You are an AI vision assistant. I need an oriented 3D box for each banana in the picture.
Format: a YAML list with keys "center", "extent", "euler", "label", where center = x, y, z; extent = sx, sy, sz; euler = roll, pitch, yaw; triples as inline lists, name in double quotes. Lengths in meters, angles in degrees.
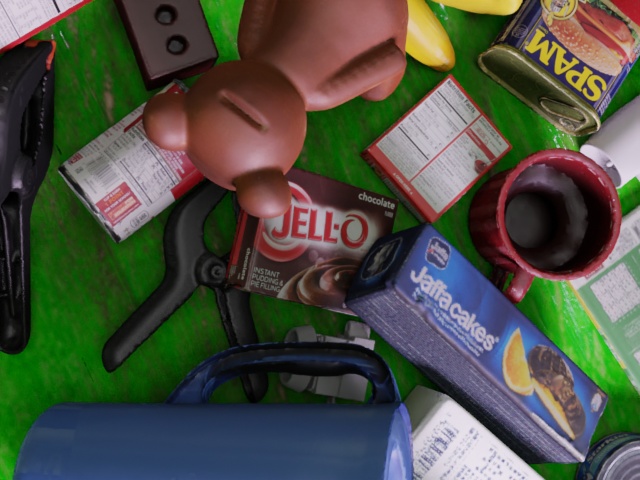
- center: [0.033, -0.198, 0.767]
  extent: [0.037, 0.069, 0.198]
  euler: [-39, 97, 21]
  label: "banana"

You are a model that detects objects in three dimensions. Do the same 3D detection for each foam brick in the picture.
- center: [-0.109, -0.152, 0.747]
  extent: [0.053, 0.051, 0.078]
  euler: [-21, 91, -11]
  label: "foam brick"

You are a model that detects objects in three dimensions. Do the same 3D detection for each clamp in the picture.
- center: [-0.070, 0.032, 0.755]
  extent: [0.120, 0.039, 0.171]
  euler: [26, 82, -25]
  label: "clamp"
- center: [-0.206, -0.034, 0.702]
  extent: [0.036, 0.164, 0.210]
  euler: [5, 63, 5]
  label: "clamp"

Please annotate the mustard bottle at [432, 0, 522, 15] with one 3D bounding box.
- center: [0.130, -0.268, 0.791]
  extent: [0.096, 0.058, 0.191]
  euler: [18, 80, 14]
  label: "mustard bottle"

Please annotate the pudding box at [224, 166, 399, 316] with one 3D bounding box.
- center: [-0.005, 0.001, 0.749]
  extent: [0.113, 0.039, 0.090]
  euler: [15, 85, -34]
  label: "pudding box"

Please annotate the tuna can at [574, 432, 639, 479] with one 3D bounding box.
- center: [0.239, 0.190, 0.809]
  extent: [0.086, 0.034, 0.086]
  euler: [0, 87, -11]
  label: "tuna can"

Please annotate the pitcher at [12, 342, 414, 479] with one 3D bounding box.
- center: [-0.062, 0.153, 0.676]
  extent: [0.243, 0.149, 0.145]
  euler: [2, 110, 13]
  label: "pitcher"

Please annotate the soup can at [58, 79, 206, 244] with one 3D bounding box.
- center: [-0.119, -0.054, 0.733]
  extent: [0.102, 0.068, 0.068]
  euler: [-39, 95, -10]
  label: "soup can"

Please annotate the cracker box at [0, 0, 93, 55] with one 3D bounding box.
- center: [-0.203, -0.227, 0.698]
  extent: [0.213, 0.072, 0.164]
  euler: [-34, 73, -10]
  label: "cracker box"

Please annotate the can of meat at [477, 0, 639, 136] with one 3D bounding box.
- center: [0.184, -0.142, 0.803]
  extent: [0.102, 0.057, 0.084]
  euler: [36, 79, -8]
  label: "can of meat"

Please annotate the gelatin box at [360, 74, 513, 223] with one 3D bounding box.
- center: [0.087, -0.067, 0.793]
  extent: [0.089, 0.030, 0.073]
  euler: [-43, 94, -9]
  label: "gelatin box"

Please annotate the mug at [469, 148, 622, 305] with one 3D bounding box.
- center: [0.154, -0.005, 0.776]
  extent: [0.093, 0.081, 0.117]
  euler: [24, 83, -9]
  label: "mug"

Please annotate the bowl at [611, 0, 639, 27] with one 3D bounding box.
- center: [0.254, -0.199, 0.794]
  extent: [0.162, 0.055, 0.162]
  euler: [24, 40, -22]
  label: "bowl"
